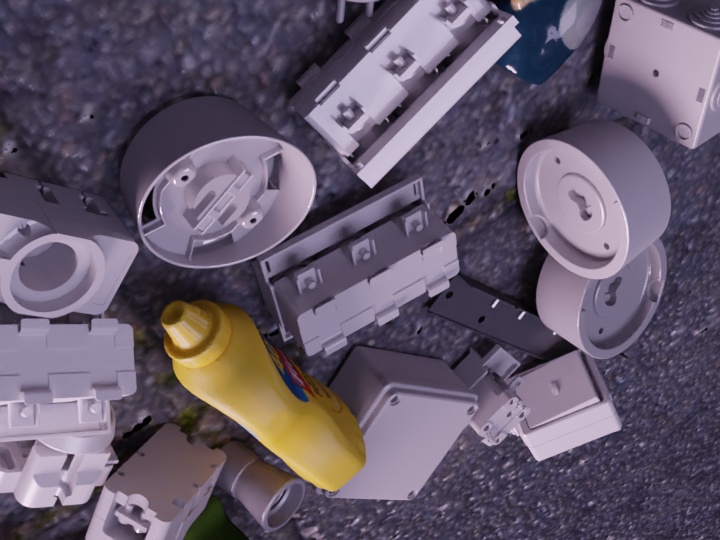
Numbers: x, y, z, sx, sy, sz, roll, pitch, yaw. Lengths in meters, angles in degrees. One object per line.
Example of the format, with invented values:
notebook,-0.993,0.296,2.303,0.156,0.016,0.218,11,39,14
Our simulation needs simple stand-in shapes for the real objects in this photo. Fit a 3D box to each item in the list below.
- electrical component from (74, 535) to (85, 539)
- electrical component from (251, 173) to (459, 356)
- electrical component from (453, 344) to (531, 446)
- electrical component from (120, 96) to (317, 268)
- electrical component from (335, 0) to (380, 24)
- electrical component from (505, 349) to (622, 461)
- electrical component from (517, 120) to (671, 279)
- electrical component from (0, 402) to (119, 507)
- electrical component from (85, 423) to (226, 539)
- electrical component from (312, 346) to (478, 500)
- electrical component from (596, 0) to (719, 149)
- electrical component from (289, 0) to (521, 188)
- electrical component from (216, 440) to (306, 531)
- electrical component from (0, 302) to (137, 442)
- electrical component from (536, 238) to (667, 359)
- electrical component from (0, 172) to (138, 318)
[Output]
electrical component,-0.208,0.209,0.750,0.061,0.035,0.035,-15,133,-25
electrical component,0.000,0.000,0.707,0.121,0.063,0.078,-28,138,-16
electrical component,0.102,0.105,0.882,0.081,0.063,0.042,-46,139,6
electrical component,-0.081,-0.046,0.601,0.099,0.064,0.099,-22,136,-22
electrical component,0.000,-0.169,0.572,0.077,0.044,0.079,-17,135,-27
electrical component,0.168,0.117,0.933,0.096,0.061,0.061,-24,140,9
electrical component,0.171,-0.055,0.764,0.060,0.108,0.108,-29,139,-24
electrical component,-0.184,0.105,0.659,0.078,0.058,0.057,5,124,-41
electrical component,-0.136,0.153,0.716,0.055,0.050,0.089,-66,172,26
electrical component,0.019,0.121,0.835,0.109,0.056,0.108,14,116,-45
electrical component,0.212,-0.140,0.726,0.048,0.100,0.099,-31,140,-33
electrical component,0.023,-0.117,0.620,0.121,0.078,0.063,-45,118,4
electrical component,-0.078,0.153,0.779,0.044,0.065,0.044,-38,145,-34
electrical component,-0.190,0.054,0.592,0.121,0.078,0.063,2,168,-39
electrical component,0.188,0.010,0.861,0.108,0.060,0.108,-20,122,-35
electrical component,-0.170,-0.012,0.567,0.089,0.055,0.050,13,116,-44
